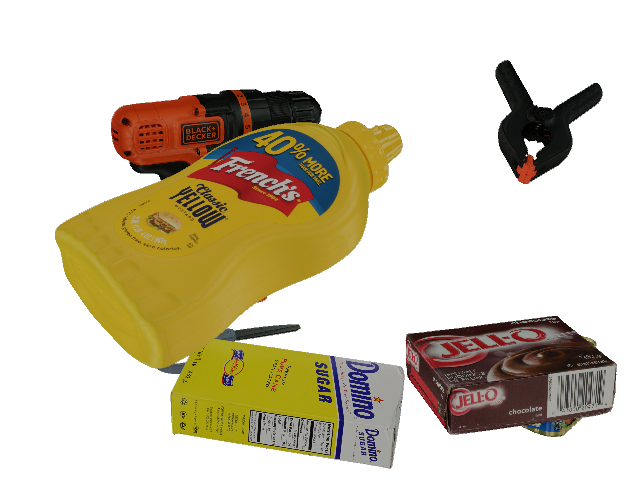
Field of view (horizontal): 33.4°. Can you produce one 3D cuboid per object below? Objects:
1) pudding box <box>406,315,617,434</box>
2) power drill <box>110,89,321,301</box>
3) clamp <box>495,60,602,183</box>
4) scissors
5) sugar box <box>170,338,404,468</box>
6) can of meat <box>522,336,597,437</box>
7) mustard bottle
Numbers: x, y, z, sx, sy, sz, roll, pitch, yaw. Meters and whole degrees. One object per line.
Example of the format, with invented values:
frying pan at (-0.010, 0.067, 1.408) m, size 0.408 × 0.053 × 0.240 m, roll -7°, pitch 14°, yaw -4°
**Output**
pudding box at (0.121, 0.085, 0.694) m, size 0.113 × 0.039 × 0.090 m, roll -4°, pitch 18°, yaw -12°
power drill at (-0.085, -0.036, 0.920) m, size 0.184 × 0.188 × 0.057 m, roll -8°, pitch 21°, yaw -23°
clamp at (0.229, -0.134, 1.163) m, size 0.120 × 0.039 × 0.171 m, roll 19°, pitch 49°, yaw 18°
scissors at (-0.108, 0.117, 1.182) m, size 0.201 × 0.016 × 0.096 m, roll 3°, pitch 27°, yaw -17°
sugar box at (-0.023, 0.126, 0.854) m, size 0.176 × 0.048 × 0.093 m, roll 5°, pitch 26°, yaw 7°
can of meat at (0.255, 0.155, 1.152) m, size 0.058 × 0.084 × 0.101 m, roll 11°, pitch 17°, yaw 32°
mustard bottle at (-0.033, -0.014, 0.558) m, size 0.191 × 0.058 × 0.096 m, roll -30°, pitch 47°, yaw -26°
